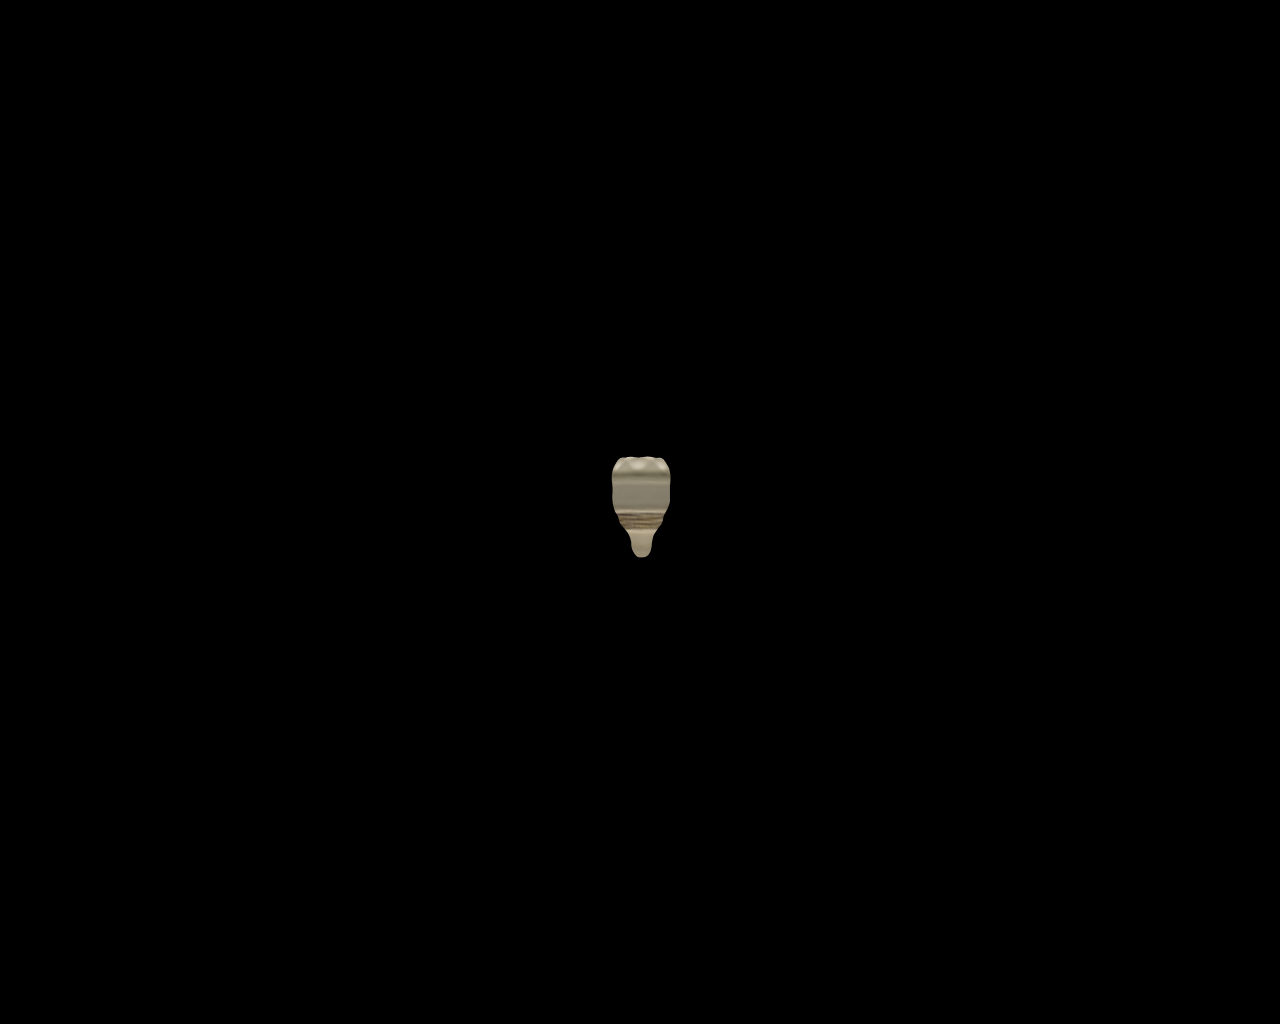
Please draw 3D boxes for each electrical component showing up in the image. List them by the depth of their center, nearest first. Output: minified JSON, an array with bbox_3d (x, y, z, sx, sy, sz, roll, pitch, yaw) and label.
[{"bbox_3d":[0.001,-0.003,0.650,0.035,0.061,0.035,0,0,0],"label":"electrical component"}]
